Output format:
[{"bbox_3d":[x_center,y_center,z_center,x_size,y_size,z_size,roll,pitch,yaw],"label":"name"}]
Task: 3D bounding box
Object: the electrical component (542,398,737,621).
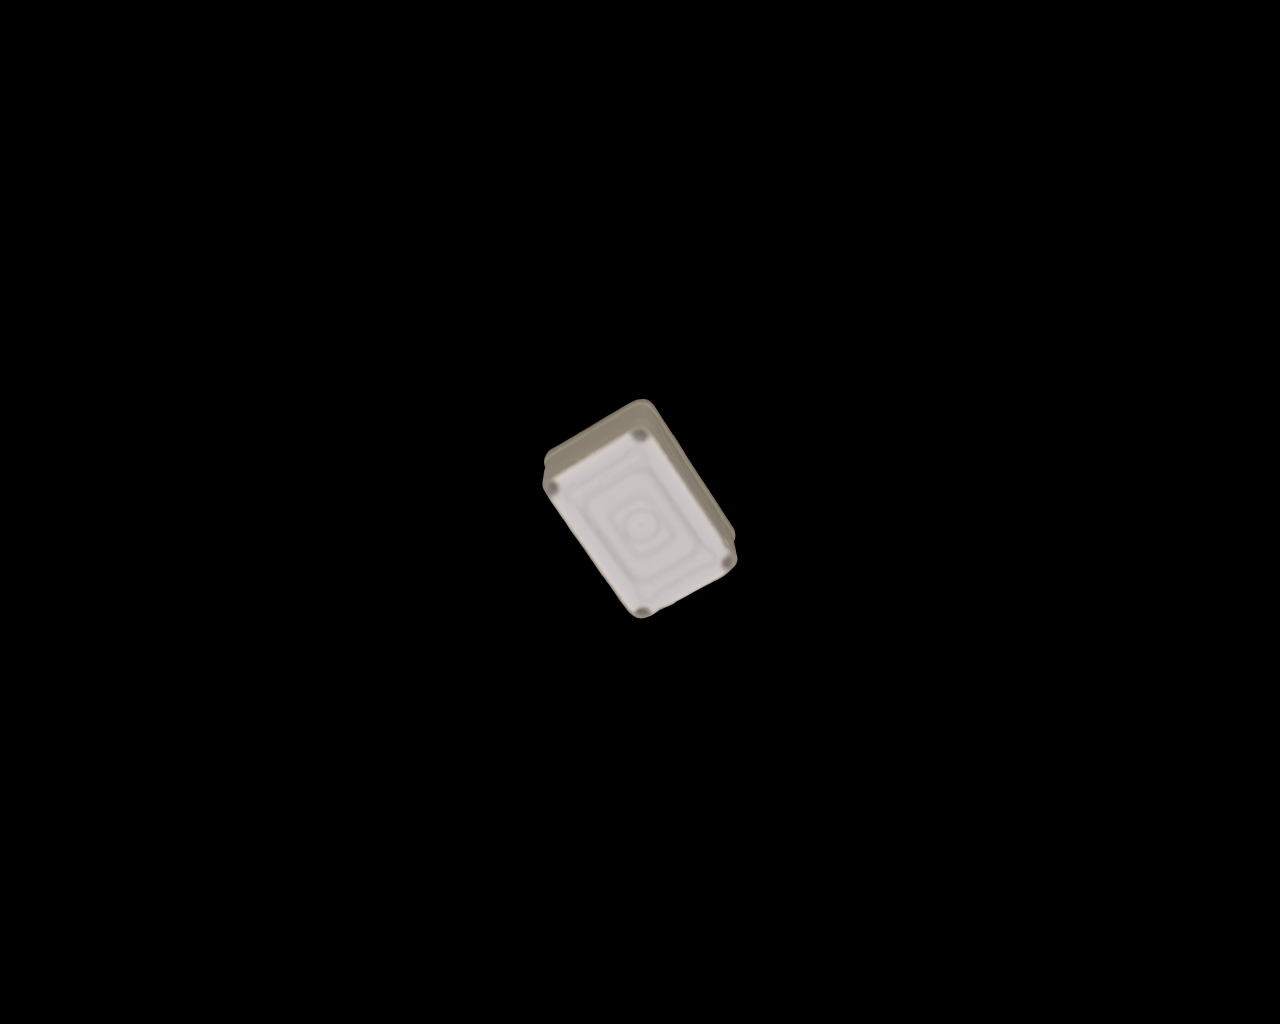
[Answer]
[{"bbox_3d":[0.001,-0.003,0.650,0.078,0.113,0.057,-30,20,12],"label":"electrical component"}]
